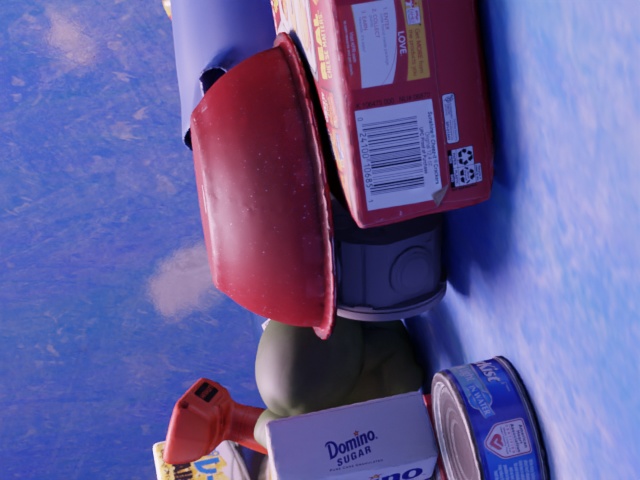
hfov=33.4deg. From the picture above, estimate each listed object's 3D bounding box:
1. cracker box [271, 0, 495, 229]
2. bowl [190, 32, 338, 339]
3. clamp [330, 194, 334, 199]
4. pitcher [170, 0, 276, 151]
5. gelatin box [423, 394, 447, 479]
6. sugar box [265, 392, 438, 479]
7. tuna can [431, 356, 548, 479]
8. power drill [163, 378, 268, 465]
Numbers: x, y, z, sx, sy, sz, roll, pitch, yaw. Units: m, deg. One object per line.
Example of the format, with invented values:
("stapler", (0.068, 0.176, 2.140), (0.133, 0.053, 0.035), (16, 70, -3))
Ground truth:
("cracker box", (0.020, -0.113, 0.546), (0.214, 0.072, 0.164), (-122, 22, -73))
("bowl", (-0.034, -0.024, 0.554), (0.162, 0.055, 0.162), (172, 90, -82))
("clamp", (-0.025, -0.102, 0.877), (0.171, 0.039, 0.120), (56, -176, -32))
("pitcher", (-0.042, -0.185, 0.756), (0.149, 0.144, 0.243), (138, 124, -68))
("gelatin box", (0.078, 0.131, 0.652), (0.089, 0.030, 0.073), (106, 153, -76))
("sugar box", (0.017, 0.152, 0.659), (0.176, 0.093, 0.048), (90, 168, -62))
("tuna can", (0.084, 0.104, 0.542), (0.086, 0.033, 0.086), (168, 90, -83))
("power drill", (-0.024, 0.169, 0.842), (0.184, 0.187, 0.057), (-30, -44, -85))
